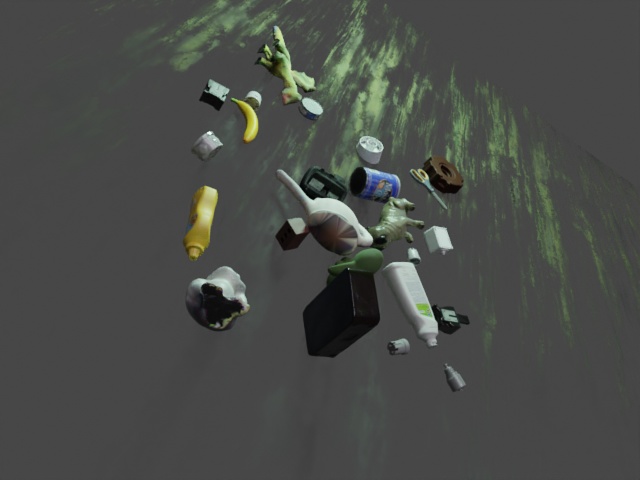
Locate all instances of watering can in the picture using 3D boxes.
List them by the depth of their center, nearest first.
[{"bbox_3d":[0.004,-0.073,1.455,0.347,0.103,0.227,33,18,-6],"label":"watering can"}]

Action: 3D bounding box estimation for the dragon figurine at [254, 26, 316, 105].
[{"bbox_3d":[-0.113,-0.648,1.949,0.240,0.120,0.421,39,38,-28],"label":"dragon figurine"}]

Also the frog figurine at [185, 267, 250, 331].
[{"bbox_3d":[-0.227,0.124,1.136,0.137,0.122,0.161,13,10,-18],"label":"frog figurine"}]
